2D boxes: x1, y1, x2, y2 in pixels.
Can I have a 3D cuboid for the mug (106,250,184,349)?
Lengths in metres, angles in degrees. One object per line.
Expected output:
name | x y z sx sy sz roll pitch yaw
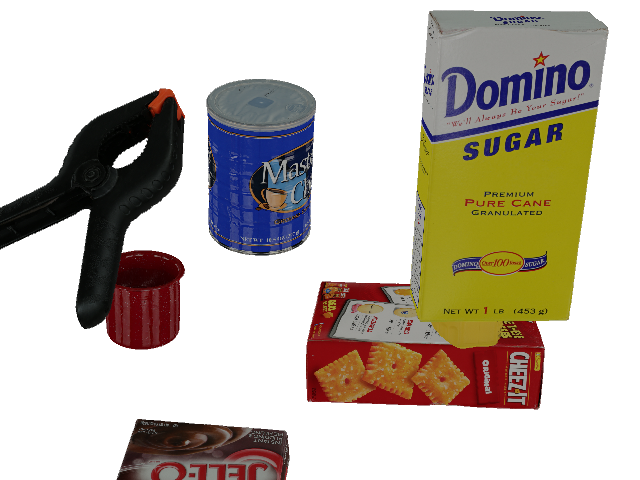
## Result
mug | -0.205 0.063 1.190 0.093 0.081 0.117 -21 35 -40

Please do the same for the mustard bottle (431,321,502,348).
mustard bottle | 0.115 -0.018 0.832 0.058 0.192 0.096 -4 27 -4

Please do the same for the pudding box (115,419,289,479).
pudding box | -0.082 0.168 0.736 0.113 0.039 0.090 2 28 3

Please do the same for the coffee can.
coffee can | -0.058 -0.071 1.031 0.103 0.140 0.103 2 32 -1

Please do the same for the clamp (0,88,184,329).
clamp | -0.154 -0.032 0.694 0.120 0.171 0.039 20 -28 15

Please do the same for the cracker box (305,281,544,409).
cracker box | 0.098 0.100 1.036 0.214 0.072 0.164 2 17 4

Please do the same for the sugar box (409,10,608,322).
sugar box | 0.103 -0.039 0.607 0.093 0.176 0.048 -1 27 -4
